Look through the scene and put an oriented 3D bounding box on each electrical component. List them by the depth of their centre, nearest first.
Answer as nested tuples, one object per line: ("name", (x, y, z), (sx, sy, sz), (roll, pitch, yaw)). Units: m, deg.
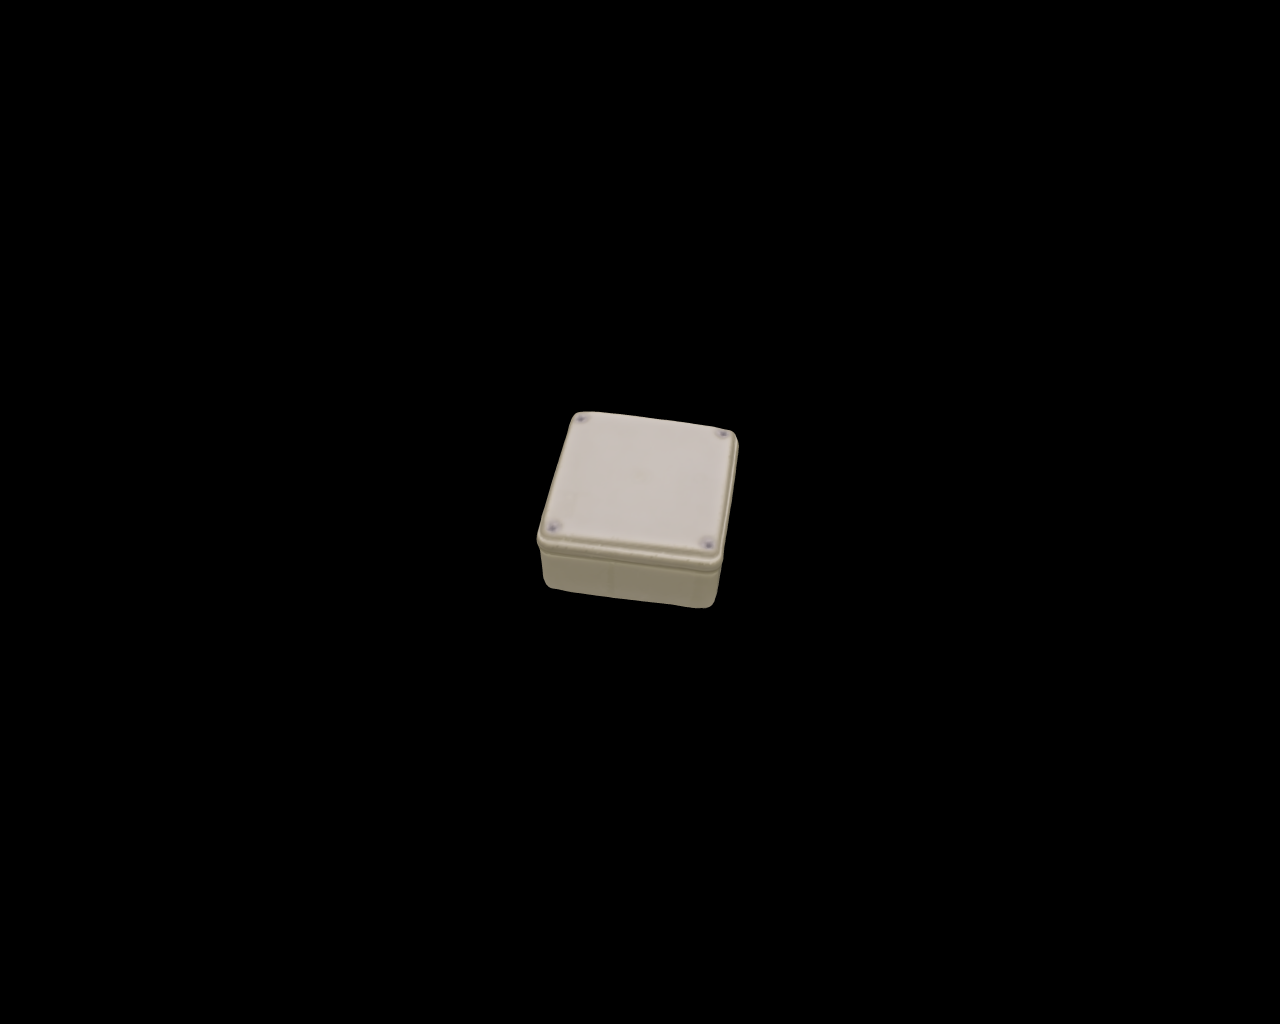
("electrical component", (0.001, -0.003, 0.650), (0.109, 0.109, 0.056), (7, -40, 6))
